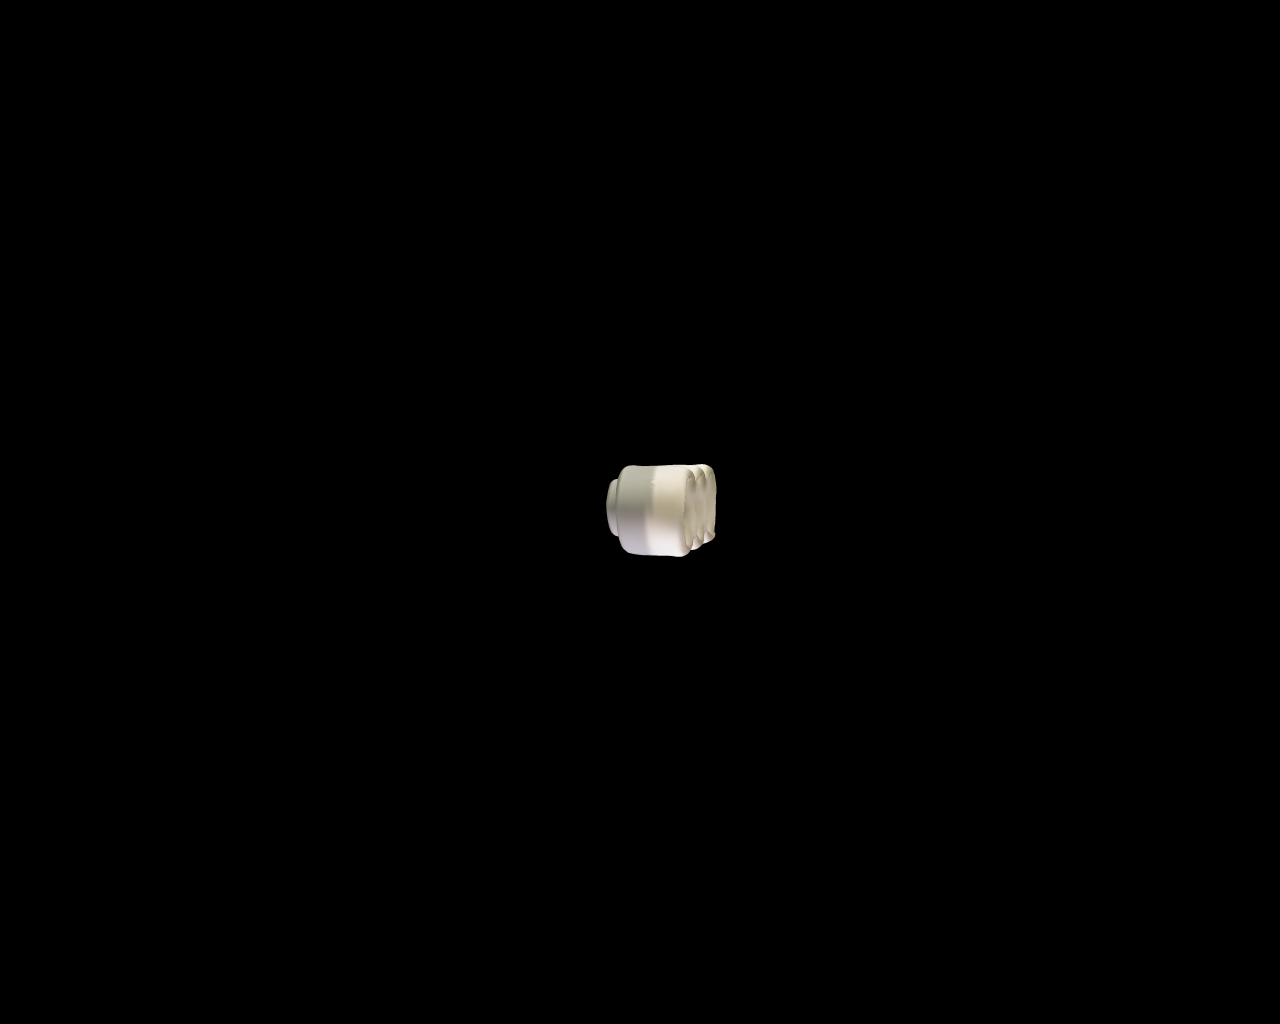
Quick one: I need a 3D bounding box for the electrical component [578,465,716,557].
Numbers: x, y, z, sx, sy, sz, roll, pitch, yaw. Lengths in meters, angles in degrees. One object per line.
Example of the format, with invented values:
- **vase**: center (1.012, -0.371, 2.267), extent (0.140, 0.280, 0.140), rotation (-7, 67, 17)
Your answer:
- **electrical component**: center (0.001, -0.003, 0.650), extent (0.074, 0.052, 0.138), rotation (1, 3, 11)
